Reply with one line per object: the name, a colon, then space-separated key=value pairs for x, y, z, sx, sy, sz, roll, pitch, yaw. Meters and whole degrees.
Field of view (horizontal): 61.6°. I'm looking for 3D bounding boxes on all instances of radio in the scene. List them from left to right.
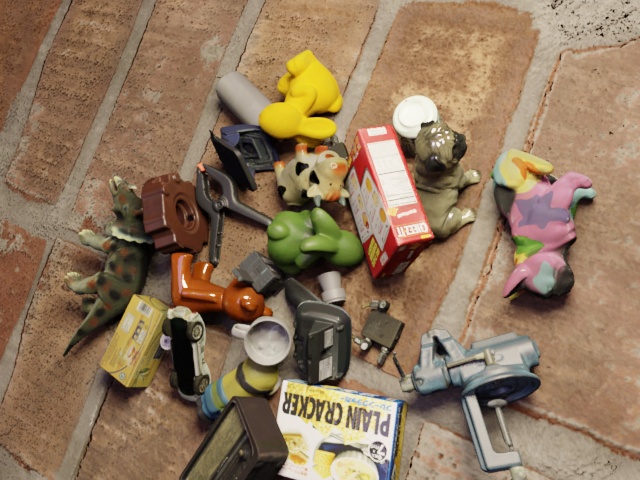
radio: x=-0.154 y=0.397 z=0.940 sx=0.229 sy=0.073 sz=0.131 roll=-58 pitch=42 yaw=18

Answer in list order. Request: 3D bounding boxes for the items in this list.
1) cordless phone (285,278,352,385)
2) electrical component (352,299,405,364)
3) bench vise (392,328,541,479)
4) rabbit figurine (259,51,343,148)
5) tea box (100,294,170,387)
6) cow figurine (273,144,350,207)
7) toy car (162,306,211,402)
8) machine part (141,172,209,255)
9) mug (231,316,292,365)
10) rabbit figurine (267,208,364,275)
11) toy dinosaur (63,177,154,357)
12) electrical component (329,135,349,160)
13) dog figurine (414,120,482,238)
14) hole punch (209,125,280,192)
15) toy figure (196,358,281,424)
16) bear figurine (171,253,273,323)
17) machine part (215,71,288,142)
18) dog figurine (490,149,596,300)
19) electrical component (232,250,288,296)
cordless phone: x=-0.023 y=0.161 z=0.983 sx=0.184 sy=0.089 sz=0.146 roll=37 pitch=133 yaw=52
electrical component: x=0.100 y=0.155 z=0.941 sx=0.078 sy=0.045 sz=0.102 roll=31 pitch=91 yaw=29
bench vise: x=0.236 y=0.241 z=0.806 sx=0.224 sy=0.128 sz=0.241 roll=-11 pitch=53 yaw=2
rabbit figurine: x=-0.044 y=-0.253 z=1.054 sx=0.173 sy=0.162 sz=0.122 roll=-47 pitch=14 yaw=-28
tea box: x=-0.377 y=0.212 z=1.132 sx=0.098 sy=0.068 sz=0.169 roll=27 pitch=91 yaw=28
cow figurine: x=-0.015 y=-0.111 z=1.000 sx=0.195 sy=0.085 sz=0.127 roll=-20 pitch=76 yaw=57
toy car: x=-0.256 y=0.221 z=1.045 sx=0.074 sy=0.056 sz=0.201 roll=6 pitch=109 yaw=24
machine part: x=-0.293 y=-0.049 z=1.103 sx=0.056 sy=0.179 sz=0.179 roll=-15 pitch=72 yaw=18
mug: x=-0.104 y=0.175 z=0.976 sx=0.110 sy=0.107 sz=0.080 roll=9 pitch=89 yaw=-1
rabbit figurine: x=-0.002 y=-0.003 z=0.982 sx=0.170 sy=0.159 sz=0.121 roll=11 pitch=72 yaw=11
toy dinosaur: x=-0.440 y=0.072 z=1.175 sx=0.192 sy=0.131 sz=0.404 roll=9 pitch=88 yaw=26
electrical component: x=0.026 y=-0.161 z=1.064 sx=0.063 sy=0.021 sz=0.094 roll=-23 pitch=69 yaw=18
dog figurine: x=0.184 y=-0.087 z=0.880 sx=0.121 sy=0.190 sz=0.172 roll=5 pitch=82 yaw=26
hole punch: x=-0.150 y=-0.176 z=1.094 sx=0.092 sy=0.142 sz=0.116 roll=-44 pitch=49 yaw=-18
toy figure: x=-0.154 y=0.280 z=1.002 sx=0.180 sy=0.089 sz=0.082 roll=-31 pitch=74 yaw=12
bear figurine: x=-0.190 y=0.095 z=1.049 sx=0.196 sy=0.120 sz=0.132 roll=-4 pitch=73 yaw=22
machine part: x=-0.146 y=-0.282 z=1.142 sx=0.079 sy=0.079 sz=0.243 roll=-47 pitch=63 yaw=8
dog figurine: x=0.326 y=-0.013 z=0.847 sx=0.192 sy=0.108 sz=0.219 roll=29 pitch=93 yaw=26
electrical component: x=-0.116 y=0.061 z=1.022 sx=0.048 sy=0.119 sz=0.075 roll=-44 pitch=62 yaw=8
